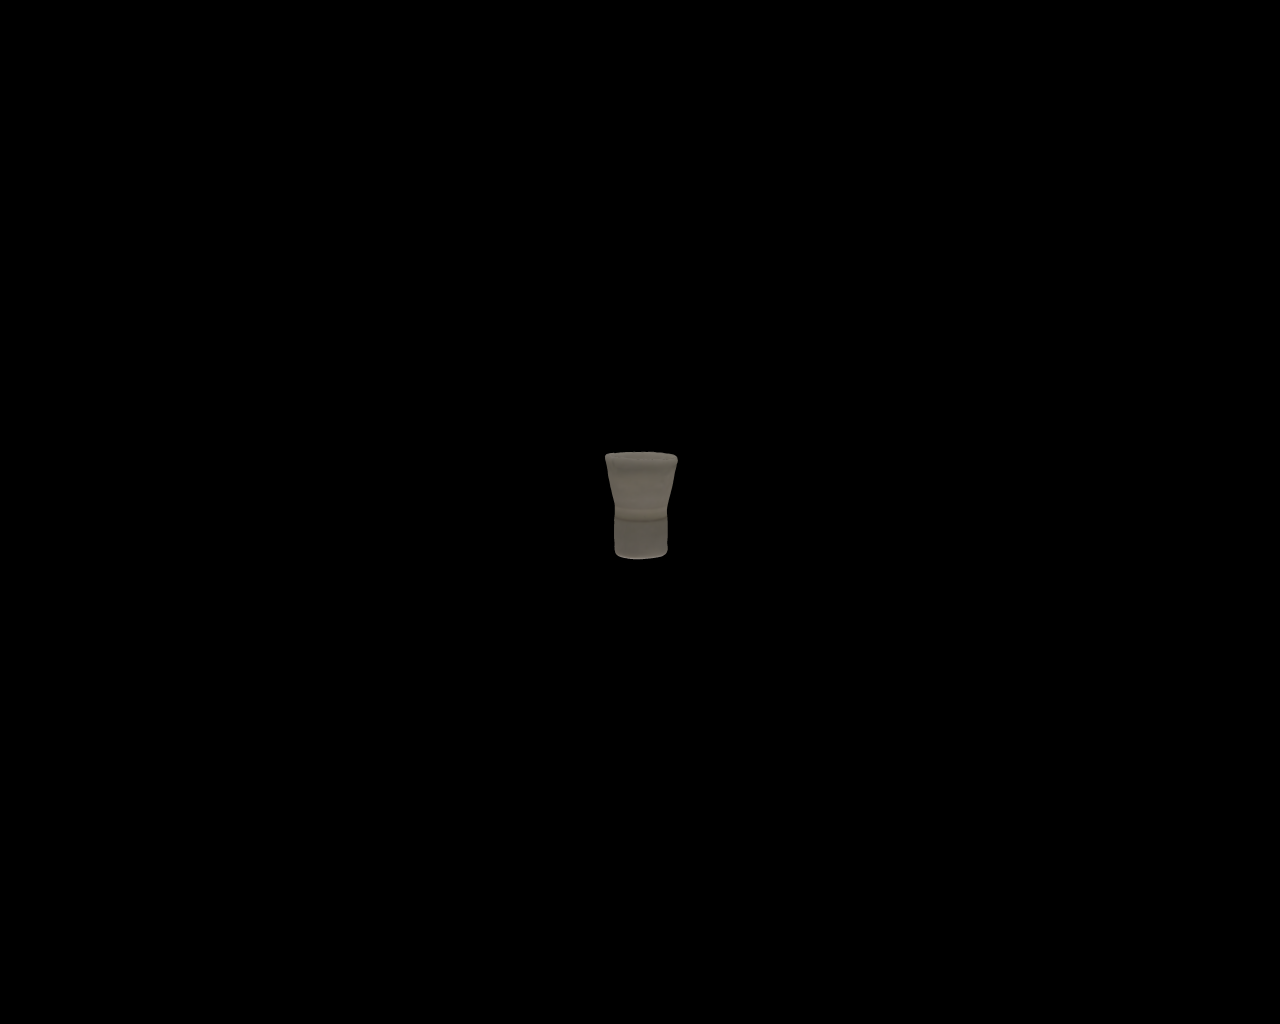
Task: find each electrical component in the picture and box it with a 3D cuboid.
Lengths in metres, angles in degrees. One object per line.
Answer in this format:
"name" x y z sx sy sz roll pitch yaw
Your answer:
"electrical component" 0.001 -0.003 0.650 0.044 0.065 0.044 0 9 0
